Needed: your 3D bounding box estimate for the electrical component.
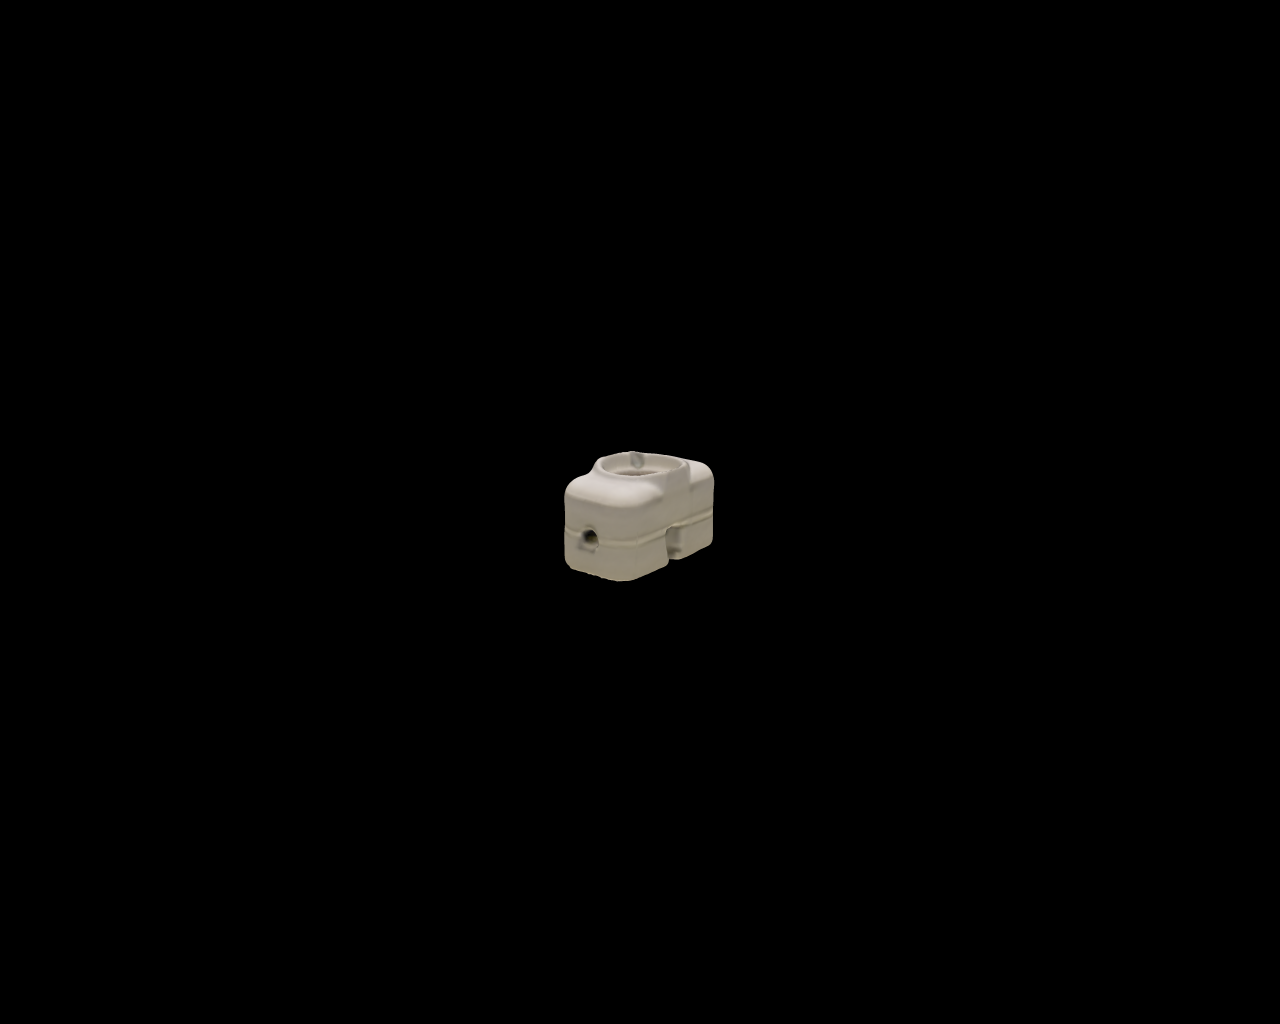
[{"bbox_3d":[0.001,-0.003,0.650,0.054,0.059,0.095,14,22,38],"label":"electrical component"}]
